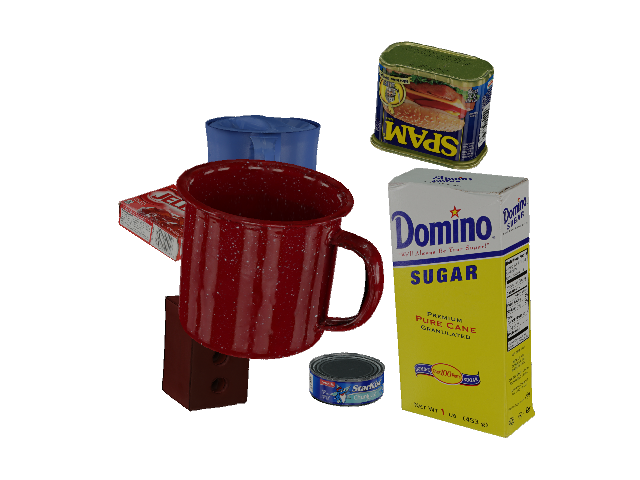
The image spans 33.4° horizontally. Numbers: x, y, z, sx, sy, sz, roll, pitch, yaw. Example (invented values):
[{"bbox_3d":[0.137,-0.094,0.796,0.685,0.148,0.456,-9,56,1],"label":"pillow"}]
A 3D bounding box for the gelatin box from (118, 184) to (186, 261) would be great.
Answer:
[{"bbox_3d":[-0.145,-0.020,1.058,0.089,0.030,0.073,30,35,31],"label":"gelatin box"}]

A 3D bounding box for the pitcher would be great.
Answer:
[{"bbox_3d":[-0.070,-0.023,1.253,0.145,0.243,0.148,13,18,38],"label":"pitcher"}]

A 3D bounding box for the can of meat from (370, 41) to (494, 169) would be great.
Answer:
[{"bbox_3d":[0.097,-0.118,0.926,0.102,0.084,0.057,17,37,21],"label":"can of meat"}]

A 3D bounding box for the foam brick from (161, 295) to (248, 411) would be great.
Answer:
[{"bbox_3d":[-0.088,0.085,0.828,0.052,0.078,0.051,-4,13,-32],"label":"foam brick"}]

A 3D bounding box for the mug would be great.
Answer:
[{"bbox_3d":[-0.022,0.013,0.566,0.117,0.081,0.093,15,24,17],"label":"mug"}]

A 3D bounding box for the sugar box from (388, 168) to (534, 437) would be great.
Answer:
[{"bbox_3d":[0.098,0.042,0.745,0.094,0.176,0.048,8,23,39],"label":"sugar box"}]

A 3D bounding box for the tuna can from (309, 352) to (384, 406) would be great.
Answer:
[{"bbox_3d":[0.029,0.157,1.205,0.086,0.034,0.086,1,14,0],"label":"tuna can"}]
